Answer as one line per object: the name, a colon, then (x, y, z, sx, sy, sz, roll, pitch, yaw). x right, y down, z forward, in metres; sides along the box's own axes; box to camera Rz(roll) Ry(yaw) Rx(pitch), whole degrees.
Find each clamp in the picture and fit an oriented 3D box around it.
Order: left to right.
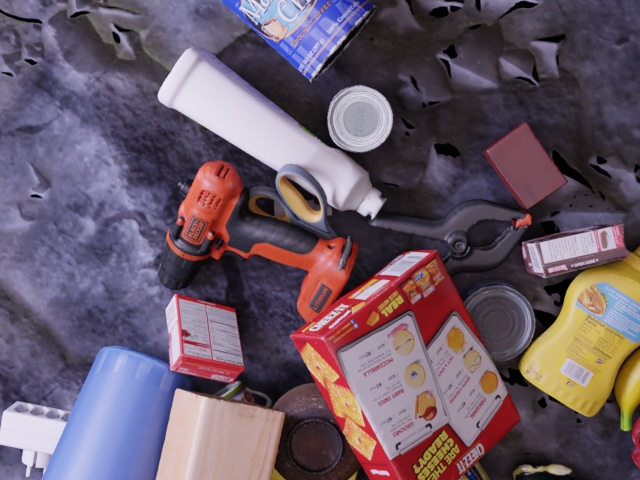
clamp: (0.144, 0.014, 1.139, 0.171, 0.039, 0.120, -11, 106, 6)

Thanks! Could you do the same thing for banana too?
banana: (0.389, 0.123, 1.140, 0.198, 0.037, 0.069, -34, 111, 6)

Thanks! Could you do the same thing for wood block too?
wood block: (-0.110, 0.258, 1.045, 0.090, 0.091, 0.206, 15, 83, -24)

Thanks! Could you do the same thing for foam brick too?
foam brick: (0.214, -0.078, 1.120, 0.053, 0.051, 0.078, -35, 93, 6)

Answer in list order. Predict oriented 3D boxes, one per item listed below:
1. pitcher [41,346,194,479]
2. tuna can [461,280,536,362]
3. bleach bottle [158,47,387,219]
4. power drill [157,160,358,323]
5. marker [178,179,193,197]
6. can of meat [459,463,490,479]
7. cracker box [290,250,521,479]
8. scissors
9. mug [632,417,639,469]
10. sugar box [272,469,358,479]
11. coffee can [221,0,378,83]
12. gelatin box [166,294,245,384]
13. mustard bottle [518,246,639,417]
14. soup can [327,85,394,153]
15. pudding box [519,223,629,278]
pitcher: (-0.220, 0.241, 1.111, 0.149, 0.144, 0.242, 4, 68, 40)
tuna can: (0.187, 0.087, 1.145, 0.086, 0.033, 0.086, 0, 95, 2)
bleach bottle: (-0.041, -0.102, 1.103, 0.251, 0.102, 0.068, 35, 100, -1)
power drill: (-0.069, 0.020, 1.109, 0.187, 0.057, 0.185, 25, 135, -6)
marker: (-0.102, -0.029, 1.154, 0.121, 0.020, 0.020, 34, 96, 0)
can of meat: (0.144, 0.275, 1.135, 0.084, 0.057, 0.102, -33, 50, 2)
cracker box: (0.090, 0.141, 1.085, 0.164, 0.072, 0.213, -36, 107, -27)
scissors: (-0.007, 0.001, 1.126, 0.096, 0.016, 0.201, -8, 130, 27)
mug: (0.376, 0.221, 1.119, 0.117, 0.093, 0.081, 40, 101, -17)
sugar box: (-0.014, 0.276, 1.166, 0.093, 0.048, 0.176, 15, 97, 2)
coffee can: (-0.027, -0.245, 1.090, 0.140, 0.103, 0.103, 42, 95, -2)
gelatin box: (-0.122, 0.105, 1.122, 0.073, 0.089, 0.030, 16, 129, -27)
mustard bottle: (0.299, 0.084, 1.127, 0.096, 0.058, 0.192, 32, 96, -2)
soup can: (0.041, -0.123, 1.098, 0.068, 0.102, 0.068, 0, 95, 2)
pudding box: (0.259, 0.009, 1.095, 0.090, 0.113, 0.039, -14, 91, 3)
